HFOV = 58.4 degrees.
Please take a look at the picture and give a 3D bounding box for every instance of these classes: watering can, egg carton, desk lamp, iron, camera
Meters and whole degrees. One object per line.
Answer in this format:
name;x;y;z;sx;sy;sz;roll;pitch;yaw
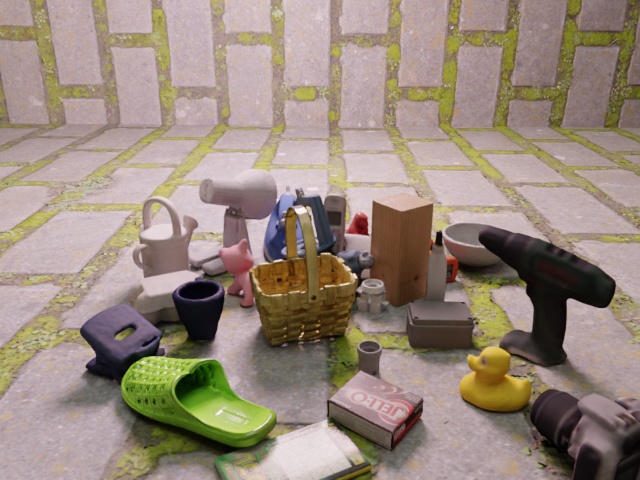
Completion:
watering can;-0.332;-0.003;1.228;0.101;0.194;0.173;3;22;7
egg carton;-0.290;0.112;1.109;0.151;0.069;0.107;-11;25;-27
desk lamp;-0.200;-0.052;1.325;0.117;0.214;0.204;19;29;39
iron;-0.080;-0.034;1.379;0.118;0.141;0.258;0;22;-1
camera;0.360;0.243;0.752;0.143;0.101;0.136;-12;25;-27

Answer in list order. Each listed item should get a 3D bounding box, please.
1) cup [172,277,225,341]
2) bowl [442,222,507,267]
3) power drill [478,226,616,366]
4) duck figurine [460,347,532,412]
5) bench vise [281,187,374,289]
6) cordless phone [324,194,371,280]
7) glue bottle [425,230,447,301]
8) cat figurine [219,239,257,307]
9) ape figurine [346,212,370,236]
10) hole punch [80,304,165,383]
cup;-0.217;0.126;1.040;0.092;0.095;0.117;-4;22;-11
bowl;0.368;0.018;1.346;0.167;0.075;0.167;0;22;0
power drill;0.367;0.097;0.971;0.228;0.208;0.076;16;27;34
duck figurine;0.267;0.204;0.866;0.104;0.086;0.078;8;23;19
bench vise;0.013;0.000;1.191;0.207;0.220;0.121;4;22;8
cordless phone;0.068;-0.007;1.256;0.147;0.185;0.094;3;22;8
glue bottle;0.224;0.062;1.103;0.037;0.173;0.078;2;22;5
cat figurine;-0.157;0.059;1.177;0.067;0.118;0.127;-15;27;-33
ape figurine;0.100;-0.024;1.424;0.076;0.092;0.078;12;25;28
hole punch;-0.322;0.166;0.945;0.100;0.091;0.109;11;24;25
